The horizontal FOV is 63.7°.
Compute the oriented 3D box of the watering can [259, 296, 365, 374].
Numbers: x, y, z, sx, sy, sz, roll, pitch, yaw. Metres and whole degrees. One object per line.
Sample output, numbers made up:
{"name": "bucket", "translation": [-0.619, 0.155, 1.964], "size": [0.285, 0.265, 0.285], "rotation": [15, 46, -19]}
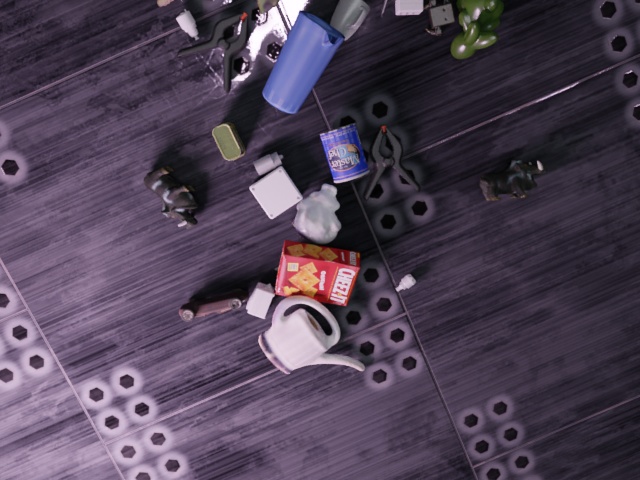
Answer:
{"name": "watering can", "translation": [-0.031, 0.312, 1.495], "size": [0.224, 0.106, 0.343], "rotation": [-34, 112, 6]}

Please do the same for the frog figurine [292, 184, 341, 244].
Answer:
{"name": "frog figurine", "translation": [0.004, -0.072, 1.427], "size": [0.138, 0.123, 0.157], "rotation": [38, 109, 10]}

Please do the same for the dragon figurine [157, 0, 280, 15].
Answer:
{"name": "dragon figurine", "translation": [-0.204, -0.692, 1.328], "size": [0.241, 0.124, 0.407], "rotation": [40, 104, -17]}
